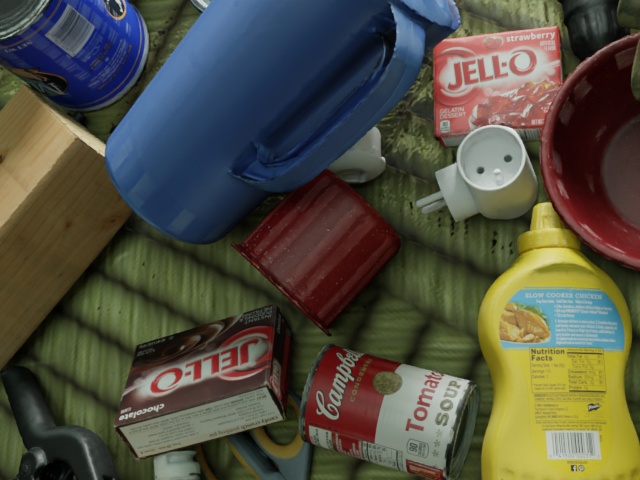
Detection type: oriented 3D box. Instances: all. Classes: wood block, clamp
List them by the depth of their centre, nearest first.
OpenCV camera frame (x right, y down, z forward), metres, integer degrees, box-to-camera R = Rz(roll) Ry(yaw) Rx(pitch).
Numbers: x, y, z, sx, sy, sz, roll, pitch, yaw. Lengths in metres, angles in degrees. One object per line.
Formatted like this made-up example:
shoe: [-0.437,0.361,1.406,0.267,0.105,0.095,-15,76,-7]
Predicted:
clamp: [-0.193,0.153,0.752,0.172,0.039,0.120,2,79,38]
wood block: [-0.236,0.003,0.786,0.206,0.090,0.091,-50,53,1]

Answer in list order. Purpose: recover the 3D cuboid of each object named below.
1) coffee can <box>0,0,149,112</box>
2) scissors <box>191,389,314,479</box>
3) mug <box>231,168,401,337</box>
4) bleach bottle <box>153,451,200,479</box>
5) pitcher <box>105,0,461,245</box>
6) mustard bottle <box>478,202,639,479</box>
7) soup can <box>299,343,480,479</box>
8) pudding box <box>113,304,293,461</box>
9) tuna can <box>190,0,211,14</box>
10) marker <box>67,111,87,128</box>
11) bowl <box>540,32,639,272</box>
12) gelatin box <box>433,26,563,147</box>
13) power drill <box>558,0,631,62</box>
coffee can: [-0.204,-0.167,0.799,0.103,0.140,0.103,-4,76,16]
scissors: [0.000,0.175,0.721,0.202,0.016,0.096,33,88,21]
mug: [-0.005,0.001,0.734,0.081,0.093,0.117,-47,33,-3]
bleach bottle: [-0.095,0.264,0.684,0.068,0.102,0.251,-20,68,44]
pitcher: [-0.032,-0.101,0.702,0.145,0.149,0.243,47,116,2]
mustard bottle: [0.149,0.070,0.675,0.096,0.058,0.191,1,76,-4]
soup can: [0.046,0.112,0.694,0.102,0.068,0.068,13,81,19]
pudding box: [-0.076,0.096,0.726,0.113,0.039,0.090,-19,28,13]
tuna can: [-0.061,-0.202,0.820,0.086,0.033,0.086,-4,76,16]
marker: [-0.227,-0.053,0.843,0.020,0.020,0.121,41,91,21]
bowl: [0.225,-0.052,0.685,0.162,0.055,0.162,-4,76,16]
gelatin box: [0.124,-0.106,0.743,0.089,0.030,0.073,-3,76,16]
power drill: [0.178,-0.224,0.673,0.057,0.187,0.184,-6,72,0]
